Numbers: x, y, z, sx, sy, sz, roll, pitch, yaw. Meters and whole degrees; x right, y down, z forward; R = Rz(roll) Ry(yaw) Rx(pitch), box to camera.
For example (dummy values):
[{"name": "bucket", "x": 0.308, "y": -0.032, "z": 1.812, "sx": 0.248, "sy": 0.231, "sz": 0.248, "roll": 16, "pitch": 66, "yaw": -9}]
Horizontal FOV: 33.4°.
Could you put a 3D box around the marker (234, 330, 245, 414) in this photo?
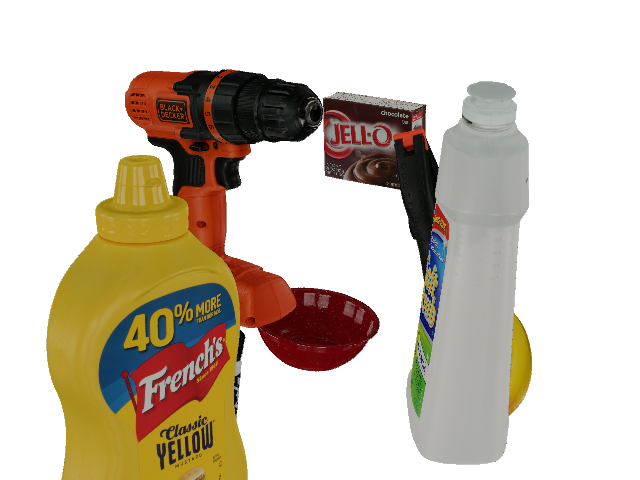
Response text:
[{"name": "marker", "x": -0.078, "y": 0.127, "z": 0.912, "sx": 0.020, "sy": 0.121, "sz": 0.020, "roll": 6, "pitch": 26, "yaw": -3}]

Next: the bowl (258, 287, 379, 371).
[{"name": "bowl", "x": -0.009, "y": 0.117, "z": 1.328, "sx": 0.162, "sy": 0.055, "sz": 0.162, "roll": 5, "pitch": 22, "yaw": -2}]

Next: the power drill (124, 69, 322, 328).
[{"name": "power drill", "x": -0.065, "y": -0.034, "z": 0.791, "sx": 0.185, "sy": 0.188, "sz": 0.057, "roll": 12, "pitch": 24, "yaw": 42}]

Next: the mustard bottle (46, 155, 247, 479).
[{"name": "mustard bottle", "x": -0.079, "y": 0.056, "z": 0.493, "sx": 0.058, "sy": 0.192, "sz": 0.096, "roll": 15, "pitch": 23, "yaw": 43}]

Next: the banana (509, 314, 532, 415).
[{"name": "banana", "x": 0.190, "y": 0.114, "z": 1.143, "sx": 0.069, "sy": 0.037, "sz": 0.198, "roll": -24, "pitch": 34, "yaw": 3}]

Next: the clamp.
[{"name": "clamp", "x": 0.095, "y": -0.007, "z": 0.911, "sx": 0.039, "sy": 0.171, "sz": 0.120, "roll": -17, "pitch": 20, "yaw": 12}]

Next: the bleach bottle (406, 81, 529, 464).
[{"name": "bleach bottle", "x": 0.096, "y": 0.018, "z": 0.680, "sx": 0.068, "sy": 0.251, "sz": 0.102, "roll": 1, "pitch": 30, "yaw": 0}]

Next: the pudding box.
[{"name": "pudding box", "x": 0.058, "y": -0.108, "z": 1.152, "sx": 0.114, "sy": 0.090, "sz": 0.039, "roll": 11, "pitch": 27, "yaw": 29}]
